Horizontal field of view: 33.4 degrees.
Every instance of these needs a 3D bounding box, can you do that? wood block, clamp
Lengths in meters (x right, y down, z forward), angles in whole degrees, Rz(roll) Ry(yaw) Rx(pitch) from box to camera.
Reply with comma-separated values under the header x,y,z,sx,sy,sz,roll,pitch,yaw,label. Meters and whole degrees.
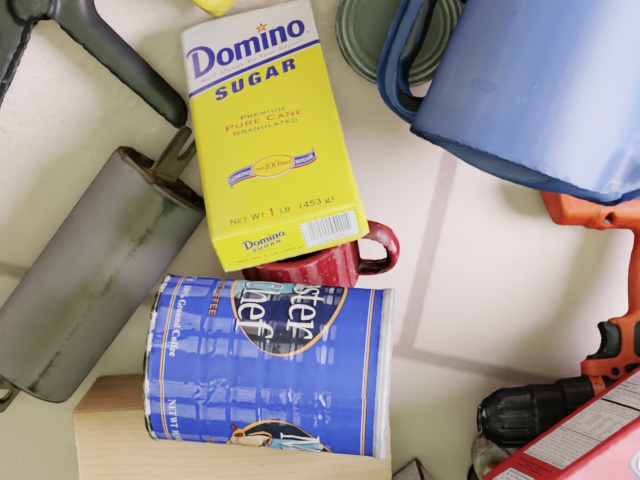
x,y,z,sx,sy,sz,roll,pitch,yaw,label
-0.056,0.142,0.740,0.206,0.090,0.091,-4,99,0,wood block
-0.178,-0.155,0.719,0.164,0.036,0.210,-5,98,-1,clamp

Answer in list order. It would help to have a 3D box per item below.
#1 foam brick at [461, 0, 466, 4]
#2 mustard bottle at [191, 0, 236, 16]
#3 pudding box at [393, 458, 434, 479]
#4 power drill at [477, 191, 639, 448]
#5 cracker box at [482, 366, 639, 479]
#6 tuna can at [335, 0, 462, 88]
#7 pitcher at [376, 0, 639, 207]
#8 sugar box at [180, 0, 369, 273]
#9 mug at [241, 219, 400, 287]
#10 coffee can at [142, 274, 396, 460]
x,y,z,sx,sy,sz,roll,pitch,yaw,label
0.138,-0.160,0.715,0.078,0.051,0.053,40,96,-6,foam brick
-0.045,-0.248,0.695,0.096,0.058,0.192,40,96,6,mustard bottle
0.049,0.208,0.739,0.090,0.113,0.039,-38,99,5,pudding box
0.193,0.048,0.719,0.184,0.057,0.187,-2,81,0,power drill
0.224,0.155,0.631,0.213,0.072,0.164,-31,100,-13,cracker box
0.053,-0.146,0.725,0.086,0.034,0.086,0,99,-1,tuna can
0.145,-0.152,0.633,0.149,0.145,0.243,19,93,-18,pitcher
-0.033,-0.071,0.678,0.093,0.048,0.176,-14,59,1,sugar box
-0.005,0.001,0.706,0.117,0.081,0.093,5,59,12,mug
-0.027,0.076,0.647,0.140,0.102,0.103,4,99,5,coffee can
